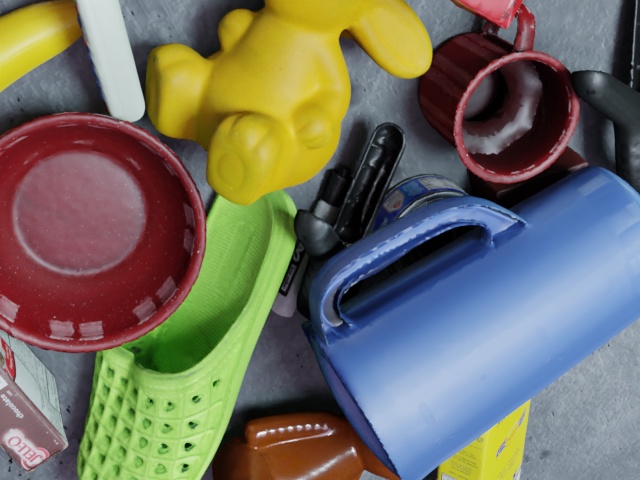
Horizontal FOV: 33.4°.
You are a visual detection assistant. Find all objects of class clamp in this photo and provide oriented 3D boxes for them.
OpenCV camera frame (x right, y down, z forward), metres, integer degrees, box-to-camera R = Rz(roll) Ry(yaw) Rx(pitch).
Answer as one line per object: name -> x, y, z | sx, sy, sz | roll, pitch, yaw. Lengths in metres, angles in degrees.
clamp -> 0.232, -0.095, 0.778 | 0.164, 0.036, 0.210 | -52, 137, -34
clamp -> 0.020, -0.002, 0.757 | 0.120, 0.039, 0.171 | -45, 160, -28

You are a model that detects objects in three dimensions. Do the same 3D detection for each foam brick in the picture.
foam brick -> 0.160, -0.035, 0.808 | 0.078, 0.051, 0.053 | -19, 119, -10

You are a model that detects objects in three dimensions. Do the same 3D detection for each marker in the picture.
marker -> -0.005, 0.001, 0.785 | 0.020, 0.020, 0.121 | 17, 108, -26

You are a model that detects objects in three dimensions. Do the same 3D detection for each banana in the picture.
banana -> -0.220, -0.082, 0.663 | 0.198, 0.037, 0.069 | -51, 142, 11

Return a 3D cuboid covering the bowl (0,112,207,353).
bowl -> -0.157, -0.010, 0.698 | 0.162, 0.055, 0.162 | -4, 110, -11

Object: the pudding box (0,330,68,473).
pudding box -> -0.217, 0.088, 0.711 | 0.039, 0.090, 0.113 | -32, 120, -4

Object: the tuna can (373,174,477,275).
tuna can -> 0.082, -0.004, 0.805 | 0.086, 0.034, 0.086 | -8, 117, -16

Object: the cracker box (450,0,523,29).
cracker box -> 0.046, -0.230, 0.544 | 0.213, 0.072, 0.164 | 22, 104, -29

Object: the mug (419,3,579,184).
mug -> 0.121, -0.108, 0.741 | 0.093, 0.081, 0.117 | -1, 115, -19

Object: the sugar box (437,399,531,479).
sugar box -> 0.132, 0.185, 0.869 | 0.093, 0.048, 0.176 | -42, 139, -43

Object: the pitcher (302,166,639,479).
pitcher -> 0.114, 0.045, 0.728 | 0.242, 0.145, 0.149 | -32, 164, -6
